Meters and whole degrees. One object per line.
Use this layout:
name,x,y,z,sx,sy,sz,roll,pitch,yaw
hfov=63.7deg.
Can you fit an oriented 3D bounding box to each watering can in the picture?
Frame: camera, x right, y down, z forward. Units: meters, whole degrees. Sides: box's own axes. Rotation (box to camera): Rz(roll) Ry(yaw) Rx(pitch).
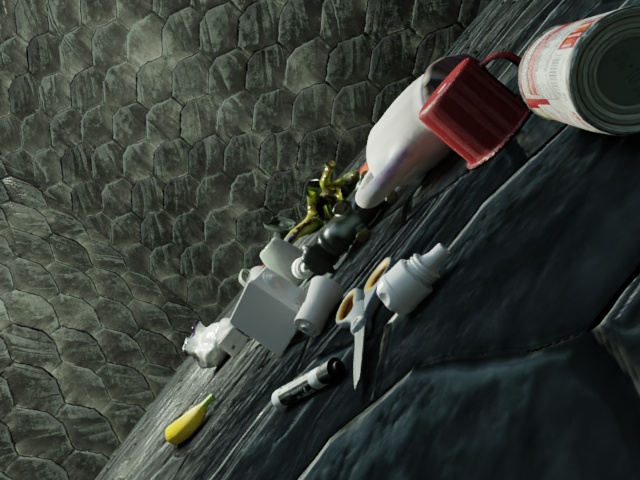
watering can,0.156,-0.180,0.742,0.220,0.104,0.355,-43,10,51

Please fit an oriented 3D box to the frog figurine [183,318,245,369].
frog figurine,-0.244,0.253,1.287,0.159,0.122,0.139,-10,10,18

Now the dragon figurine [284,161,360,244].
dragon figurine,0.005,-0.076,1.506,0.415,0.123,0.238,-50,-13,-19
